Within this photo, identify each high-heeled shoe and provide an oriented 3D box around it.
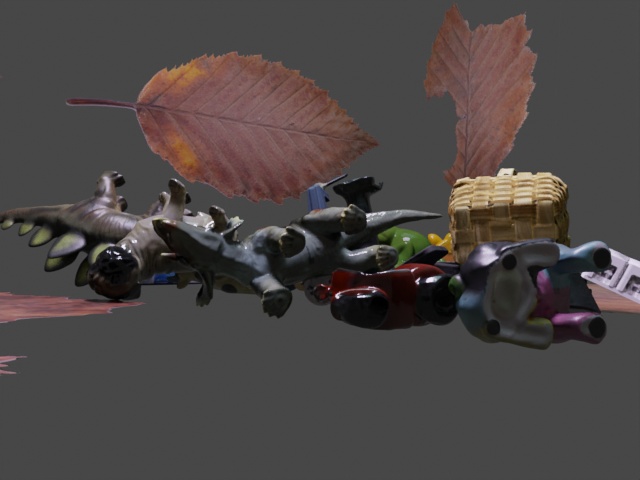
[{"bbox_3d":[0.325,0.097,0.813,0.145,0.086,0.248,-32,-38,29],"label":"high-heeled shoe"}]

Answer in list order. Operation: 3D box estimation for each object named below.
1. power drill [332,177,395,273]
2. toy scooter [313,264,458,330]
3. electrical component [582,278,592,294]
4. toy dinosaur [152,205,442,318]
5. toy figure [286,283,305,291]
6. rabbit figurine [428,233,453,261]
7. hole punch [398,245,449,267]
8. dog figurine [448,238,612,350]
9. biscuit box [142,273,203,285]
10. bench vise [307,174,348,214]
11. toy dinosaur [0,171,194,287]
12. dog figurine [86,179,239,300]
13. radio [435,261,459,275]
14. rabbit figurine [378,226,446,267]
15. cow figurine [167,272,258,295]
[{"bbox_3d":[0.087,0.002,0.936,0.086,0.207,0.232,-7,-7,22],"label":"power drill"},{"bbox_3d":[0.070,0.066,0.641,0.184,0.075,0.135,-2,3,-36],"label":"toy scooter"},{"bbox_3d":[0.417,0.094,0.980,0.115,0.058,0.134,1,1,-34],"label":"electrical component"},{"bbox_3d":[-0.030,0.011,0.763,0.405,0.131,0.192,-10,13,-34],"label":"toy dinosaur"},{"bbox_3d":[-0.048,0.071,1.031,0.058,0.064,0.154,-38,-25,22],"label":"toy figure"},{"bbox_3d":[0.301,0.059,1.286,0.122,0.162,0.173,-9,-20,9],"label":"rabbit figurine"},{"bbox_3d":[0.154,0.074,0.815,0.116,0.092,0.142,-33,-13,22],"label":"hole punch"},{"bbox_3d":[0.213,0.060,0.621,0.192,0.108,0.219,0,-4,-10],"label":"dog figurine"},{"bbox_3d":[-0.303,0.057,1.054,0.063,0.059,0.202,4,0,41],"label":"biscuit box"},{"bbox_3d":[0.008,-0.006,0.990,0.129,0.240,0.223,-19,-24,22],"label":"bench vise"},{"bbox_3d":[-0.389,-0.021,0.940,0.472,0.198,0.104,8,-40,14],"label":"toy dinosaur"},{"bbox_3d":[-0.224,0.032,0.799,0.172,0.190,0.121,32,-24,-6],"label":"dog figurine"},{"bbox_3d":[0.281,0.078,0.953,0.131,0.073,0.230,3,-1,-16],"label":"radio"},{"bbox_3d":[0.176,0.065,1.115,0.159,0.121,0.170,17,33,20],"label":"rabbit figurine"},{"bbox_3d":[-0.186,0.053,0.948,0.127,0.085,0.195,11,-5,-36],"label":"cow figurine"}]
